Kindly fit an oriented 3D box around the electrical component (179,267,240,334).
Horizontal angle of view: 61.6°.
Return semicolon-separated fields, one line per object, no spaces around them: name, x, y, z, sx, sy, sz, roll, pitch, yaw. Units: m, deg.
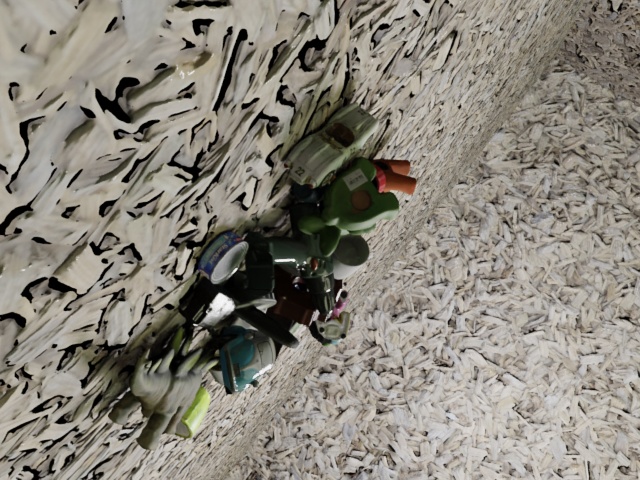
electrical component;-0.177;0.098;0.924;0.119;0.048;0.074;-48;149;-5

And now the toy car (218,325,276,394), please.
toy car;-0.134;0.213;1.002;0.162;0.103;0.109;-140;-137;-81

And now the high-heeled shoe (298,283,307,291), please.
high-heeled shoe;0.003;0.078;1.369;0.145;0.086;0.249;-28;178;-13

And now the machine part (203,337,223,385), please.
machine part;-0.217;0.278;1.216;0.079;0.079;0.243;-47;165;-20

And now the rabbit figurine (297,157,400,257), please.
rabbit figurine;0.048;-0.041;0.964;0.159;0.121;0.170;-42;176;-13

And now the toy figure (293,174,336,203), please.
toy figure;-0.002;-0.101;1.016;0.064;0.057;0.154;-14;-176;25

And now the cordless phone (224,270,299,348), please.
cordless phone;-0.105;0.142;1.016;0.088;0.184;0.146;-57;166;-1

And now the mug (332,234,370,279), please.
mug;0.035;0.035;1.118;0.107;0.109;0.081;121;-11;-56

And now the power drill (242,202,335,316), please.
power drill;-0.048;0.049;0.995;0.207;0.086;0.231;-10;97;-46

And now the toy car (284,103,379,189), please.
toy car;0.022;-0.160;0.904;0.202;0.073;0.056;-44;168;-30

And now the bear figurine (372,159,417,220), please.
bear figurine;0.144;-0.097;1.320;0.120;0.132;0.195;-96;-165;-53

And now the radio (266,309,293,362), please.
radio;-0.127;0.238;1.281;0.229;0.073;0.131;117;-2;-68

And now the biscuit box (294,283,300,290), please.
biscuit box;-0.085;0.128;1.290;0.063;0.059;0.202;-43;165;-9

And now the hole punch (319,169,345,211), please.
hole punch;0.040;-0.081;1.122;0.092;0.116;0.142;8;125;-34

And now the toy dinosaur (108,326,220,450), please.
toy dinosaur;-0.271;0.250;0.939;0.198;0.105;0.471;-57;177;-11

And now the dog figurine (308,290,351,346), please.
dog figurine;0.000;0.201;1.523;0.219;0.108;0.191;154;-63;-70

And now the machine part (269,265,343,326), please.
machine part;-0.037;0.097;1.148;0.179;0.179;0.056;-38;158;-46
